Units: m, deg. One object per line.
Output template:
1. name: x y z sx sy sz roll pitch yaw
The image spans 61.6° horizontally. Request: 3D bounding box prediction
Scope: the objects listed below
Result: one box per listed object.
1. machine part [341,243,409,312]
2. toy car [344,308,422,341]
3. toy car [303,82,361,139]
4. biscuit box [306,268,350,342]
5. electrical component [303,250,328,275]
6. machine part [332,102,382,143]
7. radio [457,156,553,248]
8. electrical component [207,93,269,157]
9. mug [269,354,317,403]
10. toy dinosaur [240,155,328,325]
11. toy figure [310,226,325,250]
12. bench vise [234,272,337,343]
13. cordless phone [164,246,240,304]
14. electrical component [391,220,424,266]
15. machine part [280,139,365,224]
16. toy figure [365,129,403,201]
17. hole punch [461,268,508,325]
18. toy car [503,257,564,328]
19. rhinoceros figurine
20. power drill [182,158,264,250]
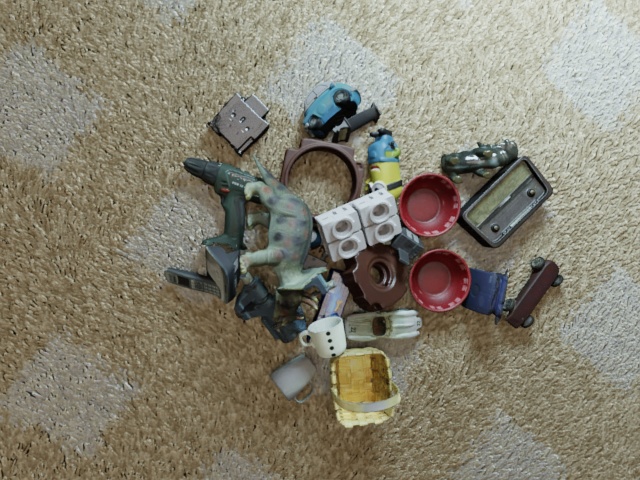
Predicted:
1. machine part: 0.140 0.088 1.330 0.179 0.056 0.179 8 74 -30
2. toy car: 0.161 0.217 1.374 0.202 0.056 0.073 -3 93 -4
3. toy car: 0.016 -0.329 1.321 0.161 0.109 0.103 -38 73 9
4. biscuit box: 0.025 0.174 1.357 0.059 0.063 0.202 19 90 -5
5. electrical component: -0.016 0.063 1.368 0.063 0.021 0.094 27 91 -5
6. machine part: 0.088 -0.288 1.339 0.139 0.084 0.039 -32 70 -11
7. radio: 0.471 -0.093 1.376 0.229 0.073 0.131 -44 95 -1
8. electrical component: -0.191 -0.290 1.319 0.115 0.058 0.134 43 89 -8
9. mug: -0.055 0.348 1.351 0.107 0.081 0.109 -40 90 -11
10. toy dinosaur: -0.079 -0.019 1.214 0.192 0.131 0.405 3 72 -4
11. toy figure: -0.003 -0.002 1.349 0.154 0.058 0.064 4 104 -6
12. bench vise: -0.080 0.138 1.308 0.241 0.129 0.223 -27 103 14
13. cordless phone: -0.288 0.072 1.295 0.184 0.146 0.089 11 47 3
14. electrical component: 0.215 0.010 1.333 0.075 0.119 0.047 33 117 -11
15. machine part: 0.002 -0.141 1.329 0.201 0.087 0.201 10 90 -5
16. toy figure: 0.164 -0.183 1.343 0.089 0.082 0.180 0 90 -9
17. hole punch: 0.420 0.132 1.367 0.092 0.116 0.142 13 91 2
18. toy car: 0.552 0.138 1.406 0.089 0.053 0.202 38 86 -16
19. rhinoceros figurine: 0.403 -0.201 1.353 0.190 0.112 0.073 -13 111 8
20. power drill: -0.238 -0.083 1.320 0.232 0.086 0.207 10 84 -8
